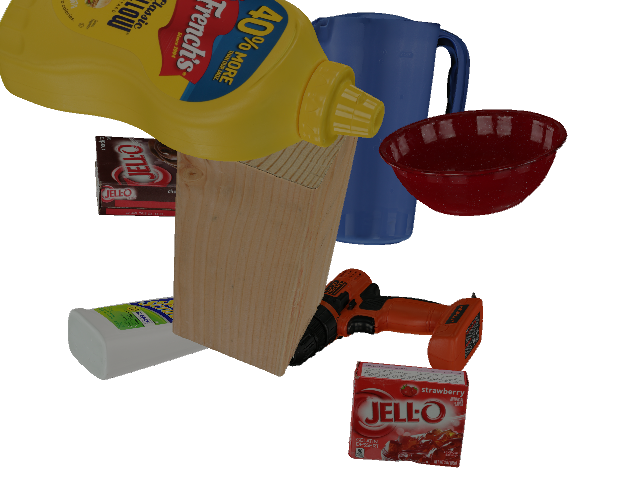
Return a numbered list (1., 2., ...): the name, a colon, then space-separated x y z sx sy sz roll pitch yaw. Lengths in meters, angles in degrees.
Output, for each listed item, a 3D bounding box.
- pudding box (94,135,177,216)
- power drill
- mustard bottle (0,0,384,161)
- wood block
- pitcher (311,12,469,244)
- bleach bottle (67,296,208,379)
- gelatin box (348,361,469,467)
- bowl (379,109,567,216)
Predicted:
1. pudding box: -0.168 -0.061 1.012 0.090 0.039 0.113 2 25 -15
2. power drill: 0.063 0.091 1.113 0.188 0.057 0.184 11 28 24
3. mustard bottle: -0.059 -0.088 0.531 0.192 0.096 0.058 20 -34 16
4. wood block: -0.040 -0.011 0.717 0.091 0.090 0.206 22 -39 9
5. pitcher: 0.065 -0.122 1.157 0.149 0.243 0.144 9 12 28
6. bleach bottle: -0.179 0.103 1.329 0.250 0.068 0.103 -12 28 -37
7. gelatin box: 0.068 0.137 0.838 0.089 0.073 0.030 5 20 3
8. bowl: 0.134 -0.064 0.932 0.162 0.055 0.162 -8 24 3
